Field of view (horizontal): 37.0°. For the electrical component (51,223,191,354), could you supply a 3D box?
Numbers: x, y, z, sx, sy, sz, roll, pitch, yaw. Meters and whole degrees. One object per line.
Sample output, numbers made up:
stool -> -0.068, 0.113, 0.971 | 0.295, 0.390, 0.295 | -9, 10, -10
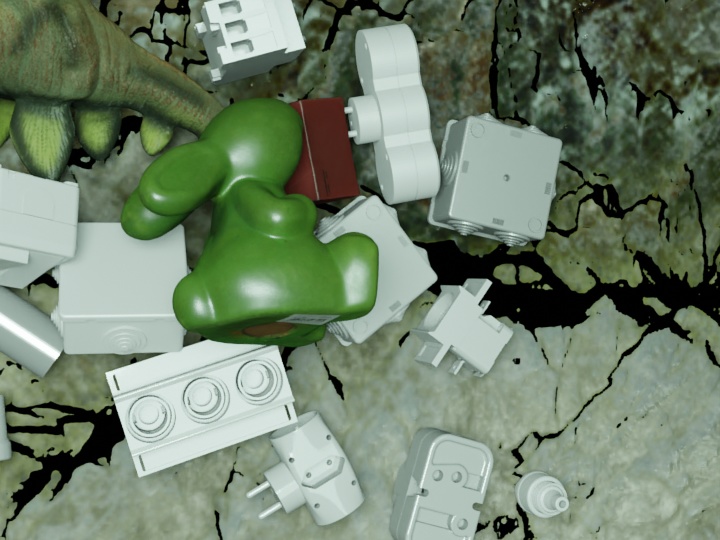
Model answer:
electrical component -> -0.171, 0.014, 0.775 | 0.100, 0.048, 0.099 | 0, 49, -14

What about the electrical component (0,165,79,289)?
electrical component -> -0.245, -0.025, 0.747 | 0.062, 0.096, 0.061 | 13, 68, -40

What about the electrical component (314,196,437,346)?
electrical component -> 0.000, 0.000, 0.839 | 0.100, 0.048, 0.099 | -39, 98, -12

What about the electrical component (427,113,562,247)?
electrical component -> 0.110, -0.072, 0.869 | 0.100, 0.048, 0.099 | 13, 85, -14

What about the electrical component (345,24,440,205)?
electrical component -> 0.012, -0.119, 0.843 | 0.074, 0.052, 0.138 | -11, 91, -11

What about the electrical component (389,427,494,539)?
electrical component -> 0.061, 0.175, 0.844 | 0.054, 0.059, 0.095 | 17, 84, -13

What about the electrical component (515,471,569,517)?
electrical component -> 0.150, 0.182, 0.865 | 0.035, 0.061, 0.035 | 0, 89, -14

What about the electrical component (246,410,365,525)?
electrical component -> -0.048, 0.161, 0.824 | 0.079, 0.043, 0.077 | -30, 96, -14

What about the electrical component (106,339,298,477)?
electrical component -> -0.118, 0.093, 0.798 | 0.121, 0.063, 0.078 | -18, 93, -14

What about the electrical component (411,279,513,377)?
electrical component -> 0.084, 0.049, 0.863 | 0.064, 0.042, 0.081 | 37, 81, -14

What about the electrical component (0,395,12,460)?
electrical component -> -0.272, 0.114, 0.771 | 0.040, 0.040, 0.046 | -4, 84, -14
